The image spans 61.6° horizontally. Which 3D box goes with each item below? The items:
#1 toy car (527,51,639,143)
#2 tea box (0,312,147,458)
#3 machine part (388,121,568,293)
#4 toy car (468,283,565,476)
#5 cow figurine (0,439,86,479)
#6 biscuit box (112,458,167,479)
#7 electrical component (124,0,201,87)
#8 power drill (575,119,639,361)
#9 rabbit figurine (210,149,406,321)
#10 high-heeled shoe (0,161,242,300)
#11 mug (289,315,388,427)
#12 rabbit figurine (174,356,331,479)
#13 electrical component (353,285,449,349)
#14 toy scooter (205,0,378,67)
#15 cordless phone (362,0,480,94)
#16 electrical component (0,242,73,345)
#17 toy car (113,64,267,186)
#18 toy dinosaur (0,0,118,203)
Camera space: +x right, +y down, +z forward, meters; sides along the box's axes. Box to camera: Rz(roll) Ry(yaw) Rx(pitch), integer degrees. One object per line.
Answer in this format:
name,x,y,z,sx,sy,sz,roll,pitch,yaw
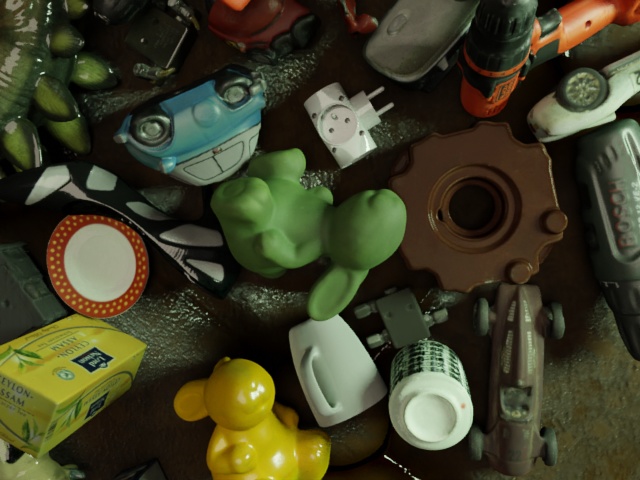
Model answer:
toy car,0.290,-0.150,0.489,0.202,0.073,0.056,-25,88,12
tea box,-0.275,0.144,0.575,0.098,0.169,0.068,25,100,5
machine part,0.151,-0.032,0.537,0.179,0.056,0.179,1,96,11
toy car,0.201,0.146,0.552,0.089,0.053,0.202,3,98,13
cow figurine,-0.367,0.252,0.651,0.127,0.085,0.194,-11,90,12
biscuit box,-0.190,0.372,0.643,0.063,0.059,0.202,-24,92,10
electrical component,-0.168,-0.218,0.576,0.078,0.045,0.102,39,102,2
power drill,0.354,-0.018,0.497,0.207,0.086,0.232,-22,90,19
rabbit figurine,-0.001,-0.002,0.524,0.170,0.121,0.158,4,114,24
high-heeled shoe,-0.209,-0.002,0.566,0.249,0.086,0.145,-3,76,-14
mug,0.006,0.132,0.561,0.081,0.109,0.107,-32,79,26
rabbit figurine,-0.074,0.184,0.562,0.163,0.122,0.173,31,142,41
electrical component,0.088,0.080,0.578,0.094,0.021,0.063,-22,92,12
toy scooter,-0.019,-0.233,0.529,0.184,0.075,0.135,-33,80,10
cordless phone,0.105,-0.202,0.460,0.089,0.184,0.146,42,102,-2
electrical component,-0.371,0.086,0.644,0.115,0.058,0.134,-36,89,13
toy car,-0.121,-0.112,0.561,0.162,0.109,0.102,-22,116,0
toy dinosaur,-0.354,-0.154,0.589,0.198,0.105,0.471,41,112,-1
